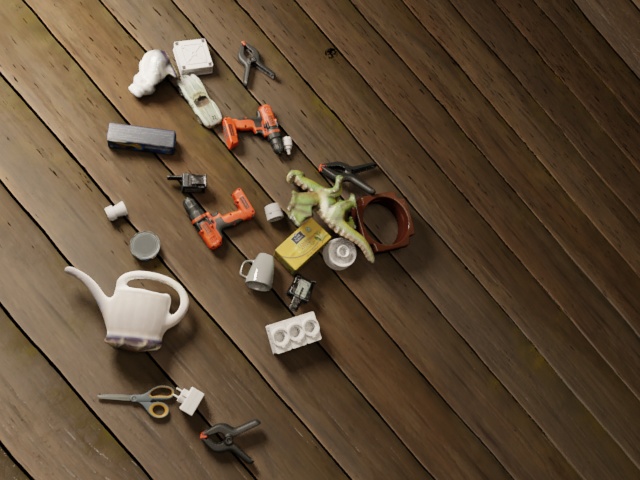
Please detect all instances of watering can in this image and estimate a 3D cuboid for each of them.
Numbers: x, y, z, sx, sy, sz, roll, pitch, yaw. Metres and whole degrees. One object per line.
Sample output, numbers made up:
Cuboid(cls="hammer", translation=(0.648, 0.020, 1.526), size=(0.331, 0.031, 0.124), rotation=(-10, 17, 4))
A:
Cuboid(cls="watering can", translation=(-0.551, 0.194, 1.450), size=(0.347, 0.103, 0.227), rotation=(11, 74, -16))

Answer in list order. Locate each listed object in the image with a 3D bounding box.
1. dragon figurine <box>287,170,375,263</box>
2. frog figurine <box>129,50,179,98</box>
Cuboid(cls="dragon figurine", translation=(0.005, -0.084, 1.666), size=(0.244, 0.119, 0.418), rotation=(-9, 56, -26))
Cuboid(cls="frog figurine", translation=(-0.548, -0.535, 1.652), size=(0.160, 0.120, 0.140), rotation=(-28, 53, -13))
